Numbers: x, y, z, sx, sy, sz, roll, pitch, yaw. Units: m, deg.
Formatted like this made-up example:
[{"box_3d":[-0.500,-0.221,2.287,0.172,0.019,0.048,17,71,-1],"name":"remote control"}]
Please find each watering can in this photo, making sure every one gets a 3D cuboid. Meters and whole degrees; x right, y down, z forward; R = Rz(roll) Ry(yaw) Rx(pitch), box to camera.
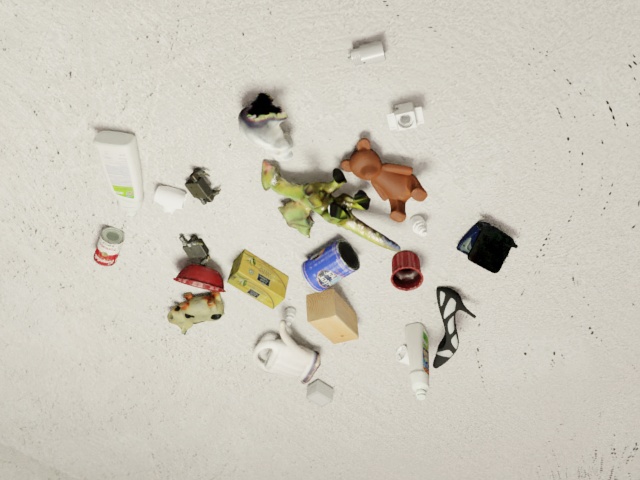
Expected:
[{"box_3d":[-0.099,0.380,1.713,0.224,0.106,0.340,21,139,-11],"name":"watering can"}]

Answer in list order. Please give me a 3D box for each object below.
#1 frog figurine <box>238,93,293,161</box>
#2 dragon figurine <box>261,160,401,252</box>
[{"box_3d":[-0.130,-0.251,1.241,0.138,0.125,0.155,28,144,26],"name":"frog figurine"},{"box_3d":[0.004,-0.069,1.373,0.406,0.124,0.240,43,147,-18],"name":"dragon figurine"}]
